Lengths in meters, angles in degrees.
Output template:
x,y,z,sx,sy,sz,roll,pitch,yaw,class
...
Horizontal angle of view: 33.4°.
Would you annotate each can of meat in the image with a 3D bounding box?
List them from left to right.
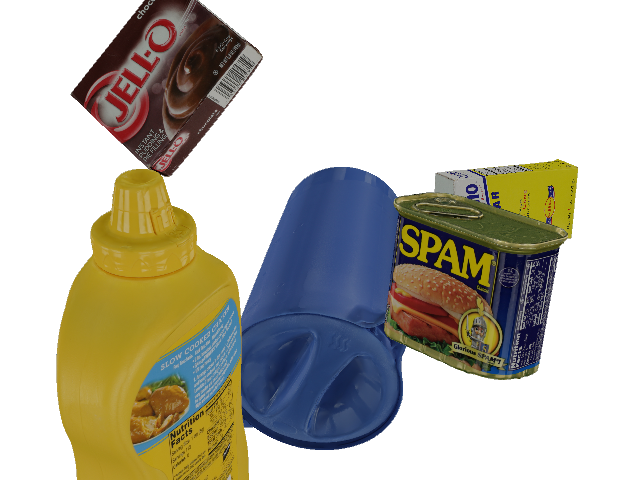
x,y,z,sx,sy,sz,roll,pitch,yaw,class
0.086,0.025,0.623,0.057,0.084,0.102,-10,23,-42,can of meat

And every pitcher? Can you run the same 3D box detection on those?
x,y,z,sx,sy,sz,roll,pitch,yaw,class
-0.001,0.047,0.873,0.149,0.145,0.242,9,34,3,pitcher

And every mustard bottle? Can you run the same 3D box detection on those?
x,y,z,sx,sy,sz,roll,pitch,yaw,class
-0.069,0.060,0.449,0.058,0.192,0.096,16,33,25,mustard bottle

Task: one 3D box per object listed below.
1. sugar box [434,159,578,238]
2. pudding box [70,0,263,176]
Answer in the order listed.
x,y,z,sx,sy,sz,roll,pitch,yaw,class
0.218,-0.040,1.257,0.176,0.093,0.048,-9,20,-26,sugar box
-0.109,-0.116,0.754,0.090,0.113,0.039,42,4,21,pudding box
